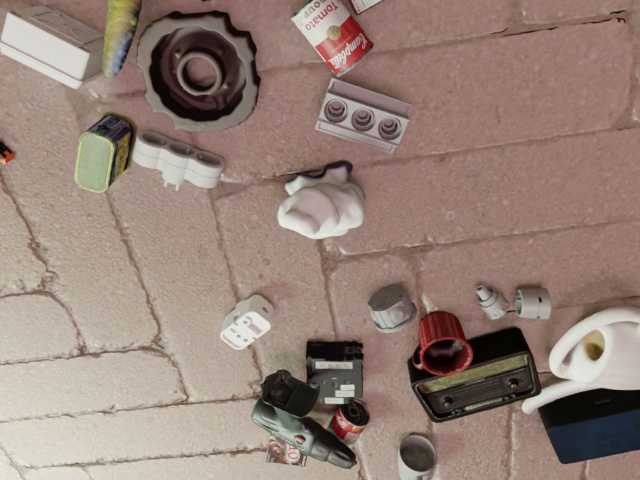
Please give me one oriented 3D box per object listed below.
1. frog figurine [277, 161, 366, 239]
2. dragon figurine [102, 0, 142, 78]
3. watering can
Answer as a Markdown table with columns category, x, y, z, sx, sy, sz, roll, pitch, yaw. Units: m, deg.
| category | x | y | z | sx | sy | sz | roll | pitch | yaw |
| --- | --- | --- | --- | --- | --- | --- | --- | --- | --- |
| frog figurine | 0.002 | -0.039 | 0.783 | 0.137 | 0.163 | 0.120 | 0 | 122 | 2 |
| dragon figurine | -0.231 | -0.426 | 0.610 | 0.244 | 0.123 | 0.405 | 44 | 109 | 7 |
| watering can | 0.529 | 0.236 | 0.960 | 0.224 | 0.106 | 0.339 | 7 | 134 | -3 |
